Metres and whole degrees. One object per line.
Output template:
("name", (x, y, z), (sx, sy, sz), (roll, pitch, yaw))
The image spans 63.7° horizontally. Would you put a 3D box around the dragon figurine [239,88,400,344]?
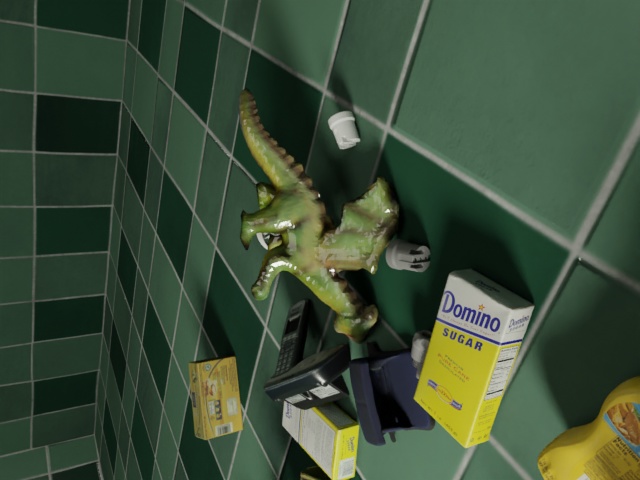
("dragon figurine", (0.002, -0.038, 0.763), (0.242, 0.408, 0.123), (-6, 7, 23))
